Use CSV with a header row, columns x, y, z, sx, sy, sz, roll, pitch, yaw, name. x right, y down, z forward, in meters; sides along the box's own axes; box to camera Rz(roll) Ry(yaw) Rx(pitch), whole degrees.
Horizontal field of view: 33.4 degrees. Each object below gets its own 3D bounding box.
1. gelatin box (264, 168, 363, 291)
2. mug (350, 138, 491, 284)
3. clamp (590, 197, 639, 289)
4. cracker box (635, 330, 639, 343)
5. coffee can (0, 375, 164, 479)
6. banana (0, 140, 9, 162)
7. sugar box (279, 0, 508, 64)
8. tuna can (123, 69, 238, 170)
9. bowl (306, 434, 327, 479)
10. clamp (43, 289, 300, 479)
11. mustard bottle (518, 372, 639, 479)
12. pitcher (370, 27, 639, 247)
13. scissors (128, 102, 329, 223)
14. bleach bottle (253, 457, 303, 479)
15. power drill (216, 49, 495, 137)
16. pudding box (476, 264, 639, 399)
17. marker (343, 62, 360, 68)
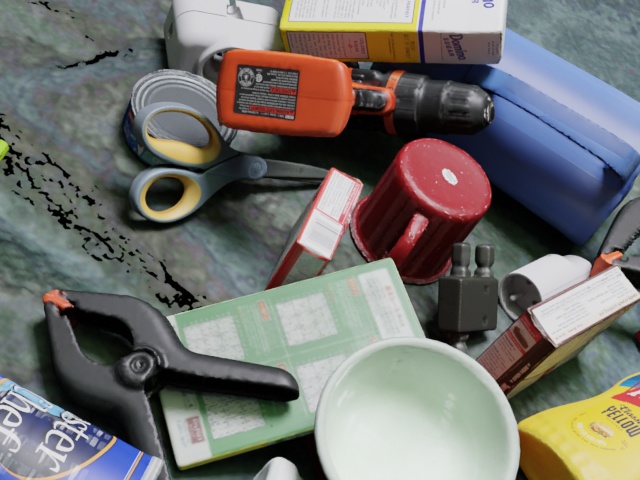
x,y,z,sx,sy,sz,roll,pitch,yaw,name
-0.005,0.001,0.779,0.030,0.073,0.089,29,45,-5,gelatin box
0.077,-0.019,0.831,0.093,0.082,0.117,35,46,2,mug
0.320,0.000,0.888,0.209,0.036,0.165,-24,59,-25,clamp
0.380,0.142,0.864,0.163,0.072,0.214,-4,56,-29,cracker box
-0.169,0.130,0.566,0.140,0.103,0.102,29,46,-3,coffee can
-0.299,-0.040,0.690,0.197,0.037,0.070,2,35,-28,banana
0.062,-0.189,0.863,0.176,0.048,0.093,5,58,10,sugar box
-0.109,-0.090,0.828,0.086,0.034,0.086,14,48,-17,tuna can
0.074,0.129,0.728,0.162,0.055,0.162,14,49,-17,bowl
-0.100,0.082,0.669,0.120,0.039,0.171,-34,68,-29,clamp
0.243,0.137,0.768,0.191,0.058,0.096,-18,32,-21,mustard bottle
0.165,-0.113,0.917,0.243,0.149,0.144,33,49,6,pitcher
-0.065,-0.040,0.810,0.201,0.096,0.016,25,1,-42,scissors
0.057,0.234,0.629,0.250,0.068,0.102,30,46,-5,bleach bottle
0.023,-0.105,0.804,0.185,0.057,0.187,7,7,24,power drill
0.177,0.070,0.805,0.113,0.090,0.039,-23,67,-38,pudding box
0.027,-0.185,0.986,0.020,0.020,0.121,13,49,-18,marker
